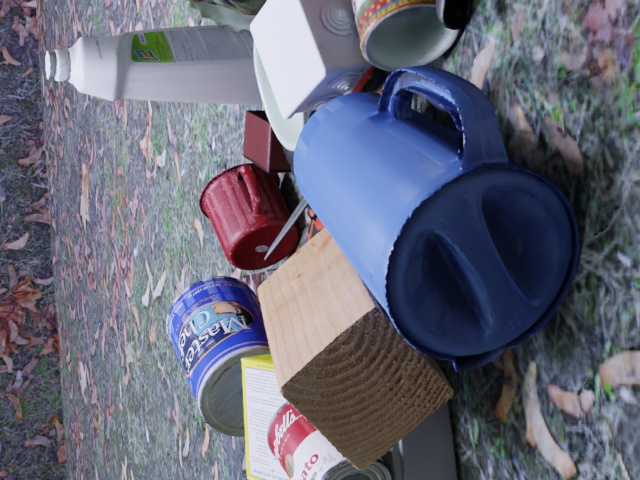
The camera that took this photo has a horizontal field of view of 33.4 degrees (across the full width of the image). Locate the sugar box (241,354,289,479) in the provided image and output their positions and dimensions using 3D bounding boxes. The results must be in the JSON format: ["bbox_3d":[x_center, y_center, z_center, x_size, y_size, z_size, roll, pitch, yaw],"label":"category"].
[{"bbox_3d":[-0.026,0.194,0.950,0.094,0.048,0.176,1,96,53],"label":"sugar box"}]

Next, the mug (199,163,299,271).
[{"bbox_3d":[-0.072,-0.029,1.128,0.117,0.093,0.081,97,153,-51],"label":"mug"}]

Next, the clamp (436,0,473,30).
[{"bbox_3d":[0.103,-0.254,0.701,0.165,0.036,0.210,-39,65,54],"label":"clamp"}]

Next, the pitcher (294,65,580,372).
[{"bbox_3d":[0.066,-0.035,0.751,0.149,0.144,0.243,-51,29,6],"label":"pitcher"}]

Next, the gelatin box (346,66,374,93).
[{"bbox_3d":[0.032,-0.176,0.900,0.073,0.030,0.089,125,156,-55],"label":"gelatin box"}]

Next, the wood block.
[{"bbox_3d":[0.019,0.073,0.817,0.090,0.090,0.206,47,-174,-18],"label":"wood block"}]

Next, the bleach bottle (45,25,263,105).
[{"bbox_3d":[-0.153,-0.183,1.096,0.103,0.250,0.068,-117,32,-45],"label":"bleach bottle"}]

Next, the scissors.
[{"bbox_3d":[0.007,-0.076,0.932,0.202,0.016,0.096,-46,33,30],"label":"scissors"}]

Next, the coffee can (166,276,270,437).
[{"bbox_3d":[-0.089,0.114,1.068,0.140,0.102,0.103,-126,39,-55],"label":"coffee can"}]

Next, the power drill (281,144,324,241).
[{"bbox_3d":[-0.007,0.001,1.018,0.184,0.057,0.188,-120,34,-47],"label":"power drill"}]

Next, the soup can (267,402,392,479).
[{"bbox_3d":[0.007,0.175,0.844,0.102,0.068,0.068,-137,48,-59],"label":"soup can"}]

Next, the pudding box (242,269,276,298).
[{"bbox_3d":[-0.051,0.089,1.162,0.090,0.039,0.113,167,99,-68],"label":"pudding box"}]

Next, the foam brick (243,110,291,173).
[{"bbox_3d":[-0.041,-0.102,1.096,0.078,0.052,0.051,-145,54,-61],"label":"foam brick"}]
